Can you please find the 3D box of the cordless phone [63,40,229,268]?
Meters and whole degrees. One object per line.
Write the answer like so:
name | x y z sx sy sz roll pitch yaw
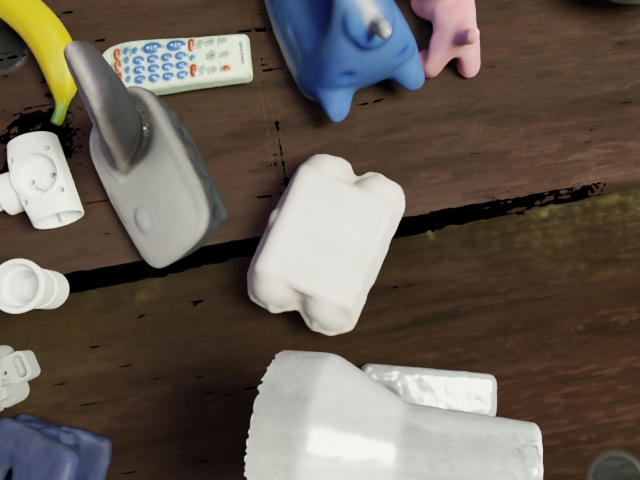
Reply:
cordless phone | -0.143 -0.060 0.448 0.094 0.185 0.147 -31 84 -5

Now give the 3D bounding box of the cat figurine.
cat figurine | 0.123 -0.226 0.514 0.067 0.117 0.128 -6 82 -2

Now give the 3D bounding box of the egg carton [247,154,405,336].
egg carton | 0.005 0.002 0.503 0.107 0.069 0.150 23 82 2

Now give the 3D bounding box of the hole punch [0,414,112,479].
hole punch | -0.237 0.204 0.456 0.101 0.091 0.109 16 82 1

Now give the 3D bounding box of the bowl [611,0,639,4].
bowl | 0.297 -0.294 0.551 0.167 0.074 0.167 0 82 -2

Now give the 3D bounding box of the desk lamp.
desk lamp | 0.056 0.142 0.412 0.203 0.213 0.118 4 82 -1

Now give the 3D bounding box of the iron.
iron | 0.003 -0.245 0.501 0.118 0.141 0.258 -24 83 -5
